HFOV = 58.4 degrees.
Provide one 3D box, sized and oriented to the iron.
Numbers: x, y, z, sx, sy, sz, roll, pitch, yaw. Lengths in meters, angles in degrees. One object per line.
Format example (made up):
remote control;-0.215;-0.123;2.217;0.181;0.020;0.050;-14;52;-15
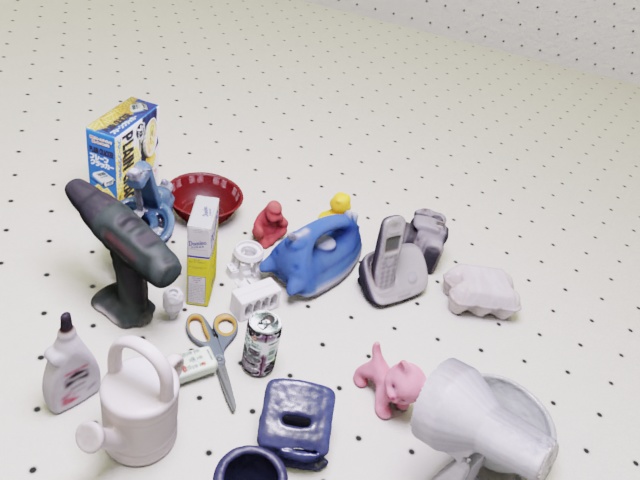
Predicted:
iron;0.010;0.004;1.117;0.118;0.141;0.259;37;43;27

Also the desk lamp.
desk lamp;0.210;0.289;0.762;0.118;0.213;0.202;-26;52;-39

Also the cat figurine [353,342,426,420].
cat figurine;0.118;0.216;0.902;0.067;0.118;0.127;-15;46;-32

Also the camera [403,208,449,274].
camera;0.201;-0.017;1.237;0.137;0.101;0.143;15;38;2

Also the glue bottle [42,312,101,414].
glue bottle;-0.342;0.161;0.781;0.037;0.173;0.078;33;42;23

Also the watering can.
watering can;-0.236;0.206;0.742;0.101;0.194;0.173;12;38;-3

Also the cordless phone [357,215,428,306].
cordless phone;0.154;0.028;1.095;0.148;0.185;0.094;-15;46;-32

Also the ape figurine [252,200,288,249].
ape figurine;-0.101;-0.040;1.178;0.078;0.092;0.076;-1;40;-18

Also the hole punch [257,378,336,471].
hole punch;-0.033;0.263;0.818;0.108;0.091;0.101;10;38;-5

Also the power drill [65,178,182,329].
power drill;-0.322;0.032;0.922;0.229;0.208;0.076;29;40;19

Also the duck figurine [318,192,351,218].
duck figurine;0.039;-0.062;1.254;0.077;0.086;0.105;23;39;12

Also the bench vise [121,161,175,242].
bench vise;-0.324;-0.067;1.037;0.122;0.220;0.207;2;39;-15

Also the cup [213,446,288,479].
cup;-0.086;0.331;0.713;0.092;0.095;0.117;-9;43;-26

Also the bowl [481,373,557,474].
bowl;0.272;0.295;0.887;0.167;0.075;0.167;9;38;-7

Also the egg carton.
egg carton;0.323;0.104;1.148;0.150;0.069;0.107;7;38;-9
